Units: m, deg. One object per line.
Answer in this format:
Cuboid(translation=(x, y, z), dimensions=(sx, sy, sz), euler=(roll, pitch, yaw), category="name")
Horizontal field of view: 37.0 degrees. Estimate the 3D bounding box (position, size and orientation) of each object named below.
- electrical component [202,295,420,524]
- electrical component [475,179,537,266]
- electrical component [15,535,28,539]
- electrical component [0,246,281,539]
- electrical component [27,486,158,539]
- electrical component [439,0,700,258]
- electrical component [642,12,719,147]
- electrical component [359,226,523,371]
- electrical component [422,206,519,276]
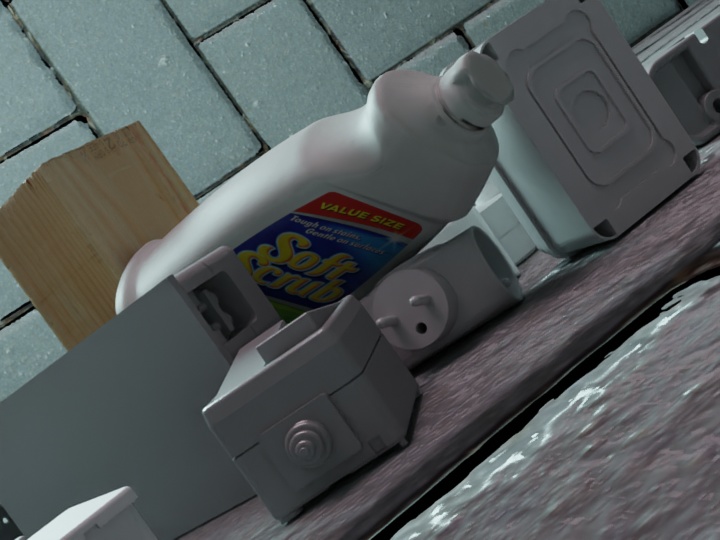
Cuboid(translation=(-0.020, 0.051, 0.432), dimensions=(0.062, 0.061, 0.096), euler=(-35, 3, 10), category="electrical component")
Cuboid(translation=(0.091, -0.050, 0.685), dimensions=(0.052, 0.073, 0.138), euler=(-33, 4, 42), category="electrical component")
Cuboid(translation=(-0.190, 0.174, 0.494), dimensions=(0.100, 0.048, 0.100), euler=(-33, 4, 37), category="electrical component")
Cuboid(translation=(-0.109, 0.079, 0.553), dimensions=(0.186, 0.105, 0.060), euler=(-33, 3, 32), category="electrical component")
Cuboid(translation=(-0.117, 0.129, 0.393), dimensions=(0.100, 0.048, 0.100), euler=(-37, 3, -33), category="electrical component")
Cuboid(translation=(0.100, -0.071, 0.531), dimensions=(0.078, 0.113, 0.057), euler=(-36, 4, -20), category="electrical component")
Cuboid(translation=(0.196, -0.108, 0.630), dimensions=(0.095, 0.053, 0.059), euler=(-36, 3, -16), category="electrical component")
Cuboid(translation=(0.030, 0.017, 0.511), dimensions=(0.077, 0.044, 0.079), euler=(-34, -10, 18), category="electrical component")
Cuboid(translation=(0.041, 0.007, 0.592), dimensions=(0.083, 0.047, 0.075), euler=(-35, 3, 5), category="electrical component")
